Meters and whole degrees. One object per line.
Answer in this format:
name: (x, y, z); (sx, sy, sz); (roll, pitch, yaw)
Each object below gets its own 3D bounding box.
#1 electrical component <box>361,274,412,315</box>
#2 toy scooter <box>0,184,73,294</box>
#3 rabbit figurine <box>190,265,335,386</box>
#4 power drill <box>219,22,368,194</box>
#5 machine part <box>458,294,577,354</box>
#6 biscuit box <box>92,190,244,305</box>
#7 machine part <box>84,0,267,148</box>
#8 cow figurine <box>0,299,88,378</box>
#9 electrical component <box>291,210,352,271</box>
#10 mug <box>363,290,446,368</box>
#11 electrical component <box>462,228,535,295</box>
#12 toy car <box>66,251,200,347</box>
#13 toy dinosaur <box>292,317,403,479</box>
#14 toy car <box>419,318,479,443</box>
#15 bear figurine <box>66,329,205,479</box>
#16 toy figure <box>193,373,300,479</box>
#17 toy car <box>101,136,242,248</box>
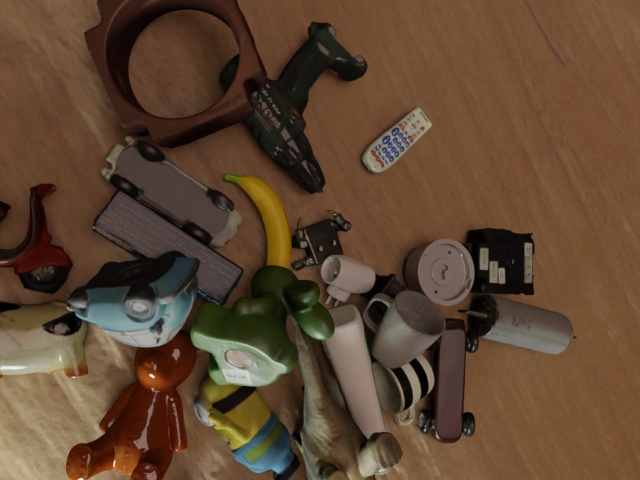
electrical component: (0.130, 0.107, 0.854); (0.119, 0.075, 0.048); (40, 74, -10)
toy scooter: (-0.392, -0.016, 0.654); (0.184, 0.075, 0.135); (15, 81, -23)
rabbit figurine: (-0.067, 0.091, 0.703); (0.170, 0.159, 0.121); (-69, 145, -47)
power drill: (-0.022, -0.213, 0.821); (0.232, 0.086, 0.207); (45, 79, -10)
machine part: (0.350, 0.147, 0.937); (0.243, 0.079, 0.079); (16, 80, -21)
biscuit box: (-0.205, 0.016, 0.734); (0.202, 0.059, 0.063); (35, 74, -15)
machine part: (-0.186, -0.238, 0.715); (0.201, 0.087, 0.201); (-23, 91, -1)
cow figurine: (-0.383, 0.108, 0.643); (0.195, 0.085, 0.127); (0, 87, -23)
electrical component: (0.000, -0.002, 0.826); (0.102, 0.045, 0.078); (-15, 90, -22)
mug: (0.110, 0.132, 0.783); (0.110, 0.107, 0.081); (28, 35, 1)
electrical component: (0.307, 0.038, 0.940); (0.134, 0.058, 0.115); (6, 82, -21)
toy car: (-0.219, 0.082, 0.661); (0.162, 0.109, 0.102); (-9, 114, 16)
toy dinosaur: (0.025, 0.299, 0.730); (0.105, 0.198, 0.471); (-11, 88, -22)
toy car: (0.212, 0.231, 0.889); (0.089, 0.053, 0.202); (3, 84, -3)
bear figurine: (-0.216, 0.200, 0.681); (0.120, 0.132, 0.195); (16, 86, 5)
toy figure: (-0.099, 0.256, 0.749); (0.180, 0.082, 0.089); (46, 53, -5)
toy car: (-0.202, -0.064, 0.745); (0.201, 0.056, 0.073); (35, 81, -14)
